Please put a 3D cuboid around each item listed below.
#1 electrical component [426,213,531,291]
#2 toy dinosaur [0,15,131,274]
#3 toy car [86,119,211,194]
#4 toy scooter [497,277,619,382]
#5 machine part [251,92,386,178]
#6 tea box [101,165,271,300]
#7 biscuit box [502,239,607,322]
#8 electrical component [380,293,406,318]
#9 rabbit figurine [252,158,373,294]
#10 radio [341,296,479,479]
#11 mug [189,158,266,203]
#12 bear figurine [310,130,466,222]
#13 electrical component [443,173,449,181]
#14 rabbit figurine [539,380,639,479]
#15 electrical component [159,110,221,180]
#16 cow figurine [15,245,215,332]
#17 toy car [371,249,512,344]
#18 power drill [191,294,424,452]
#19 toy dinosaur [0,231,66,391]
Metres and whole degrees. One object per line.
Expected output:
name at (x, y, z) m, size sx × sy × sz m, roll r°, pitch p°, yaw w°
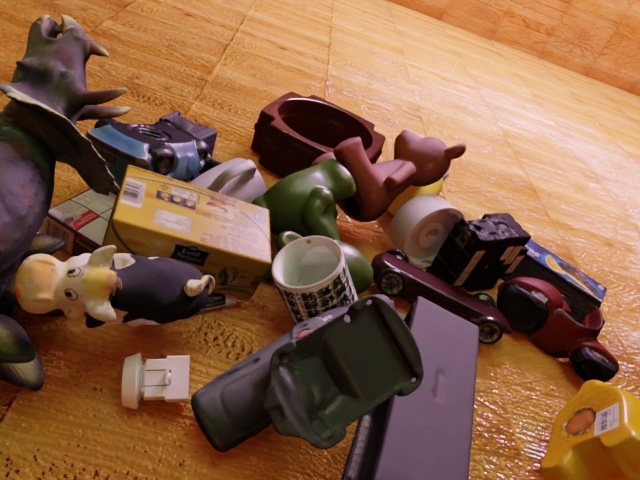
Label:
electrical component at (0.239, 0.019, 0.789) m, size 0.134 × 0.114 × 0.058 m, roll -2°, pitch 46°, yaw -32°
toy dinosaur at (-0.273, -0.028, 0.390) m, size 0.192 × 0.131 × 0.405 m, roll 15°, pitch 42°, yaw -9°
toy car at (-0.220, -0.093, 0.688) m, size 0.109 × 0.102 × 0.161 m, roll 28°, pitch 20°, yaw 15°
toy scooter at (0.342, 0.111, 0.759) m, size 0.184 × 0.075 × 0.135 m, roll 42°, pitch 39°, yaw 20°
machine part at (-0.002, -0.164, 0.926) m, size 0.201 × 0.087 × 0.201 m, roll 27°, pitch 36°, yaw 6°
tea box at (-0.143, -0.007, 0.593) m, size 0.169 × 0.068 × 0.098 m, roll 19°, pitch 38°, yaw -21°
biscuit box at (0.343, 0.049, 0.853) m, size 0.203 × 0.062 × 0.059 m, roll 37°, pitch 36°, yaw 19°
electrical component at (0.082, 0.102, 0.669) m, size 0.063 × 0.021 × 0.094 m, roll 28°, pitch 33°, yaw 7°
rabbit figurine at (-0.001, -0.002, 0.686) m, size 0.159 × 0.121 × 0.170 m, roll -17°, pitch 66°, yaw -40°
radio at (0.077, 0.170, 0.478) m, size 0.073 × 0.131 × 0.230 m, roll 26°, pitch 35°, yaw 5°
mug at (-0.129, -0.058, 0.699) m, size 0.107 × 0.109 × 0.081 m, roll -34°, pitch 88°, yaw -39°
bear figurine at (0.106, -0.115, 0.789) m, size 0.196 × 0.120 × 0.132 m, roll -37°, pitch 99°, yaw -21°
electrical component at (0.203, -0.133, 1.035) m, size 0.078 × 0.045 × 0.102 m, roll 17°, pitch 35°, yaw -11°
rabbit figurine at (0.334, 0.244, 0.569) m, size 0.173 × 0.122 × 0.162 m, roll 44°, pitch 28°, yaw 6°
electrical component at (-0.182, -0.130, 0.787) m, size 0.119 × 0.074 × 0.048 m, roll 26°, pitch 35°, yaw 12°
cow figurine at (-0.164, 0.043, 0.458) m, size 0.098 × 0.068 × 0.167 m, roll -3°, pitch -7°, yaw 18°
toy car at (0.158, 0.077, 0.717) m, size 0.202 × 0.053 × 0.089 m, roll 27°, pitch 18°, yaw -1°
power drill at (0.004, 0.097, 0.457) m, size 0.232 × 0.207 × 0.086 m, roll -28°, pitch 92°, yaw -20°
toy dinosaur at (-0.318, 0.065, 0.424) m, size 0.198 × 0.105 × 0.472 m, roll 20°, pitch 39°, yaw -10°
